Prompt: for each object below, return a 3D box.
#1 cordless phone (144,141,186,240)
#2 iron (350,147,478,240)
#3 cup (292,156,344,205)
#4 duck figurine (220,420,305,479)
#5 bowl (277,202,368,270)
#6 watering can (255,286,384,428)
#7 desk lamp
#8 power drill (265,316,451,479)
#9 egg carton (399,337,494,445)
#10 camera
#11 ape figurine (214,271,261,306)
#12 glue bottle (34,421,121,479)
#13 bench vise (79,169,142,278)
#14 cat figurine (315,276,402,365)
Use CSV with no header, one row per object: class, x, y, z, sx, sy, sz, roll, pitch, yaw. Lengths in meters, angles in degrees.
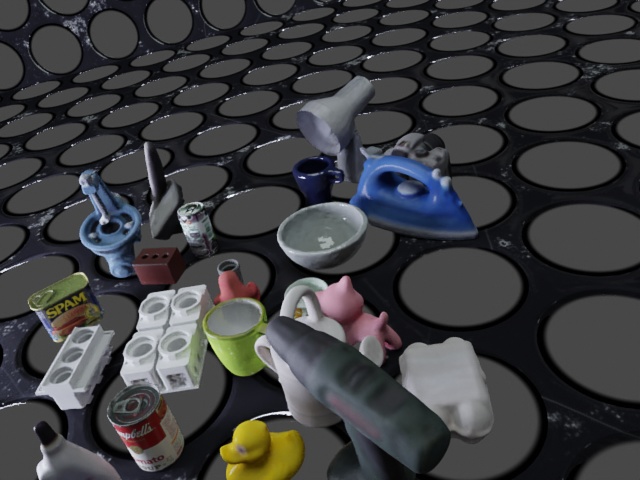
cordless phone,-0.342,-0.106,1.219,0.094,0.185,0.147,-21,35,-12
iron,0.177,-0.094,1.074,0.257,0.142,0.119,18,45,37
cup,0.006,-0.116,1.202,0.117,0.095,0.092,12,41,31
duck figurine,-0.073,0.255,0.701,0.105,0.086,0.077,-21,35,-11
bowl,0.010,0.004,1.047,0.167,0.075,0.167,-8,34,6
watering can,-0.005,0.143,0.744,0.172,0.194,0.101,-9,34,6
desk lamp,0.062,-0.233,1.247,0.204,0.214,0.117,-35,40,-29
power drill,0.039,0.201,0.634,0.228,0.209,0.076,21,46,39
egg carton,0.160,0.192,0.732,0.107,0.069,0.150,-9,34,5
camera,0.222,-0.180,1.219,0.142,0.101,0.137,18,45,37
ape figurine,-0.142,0.089,0.956,0.078,0.092,0.076,-13,34,0
glue bottle,-0.292,0.271,0.671,0.078,0.173,0.037,-30,38,-23
bench vise,-0.434,-0.055,1.144,0.122,0.220,0.206,-28,37,-22
cat figurine,0.051,0.109,0.843,0.127,0.118,0.067,18,45,37
